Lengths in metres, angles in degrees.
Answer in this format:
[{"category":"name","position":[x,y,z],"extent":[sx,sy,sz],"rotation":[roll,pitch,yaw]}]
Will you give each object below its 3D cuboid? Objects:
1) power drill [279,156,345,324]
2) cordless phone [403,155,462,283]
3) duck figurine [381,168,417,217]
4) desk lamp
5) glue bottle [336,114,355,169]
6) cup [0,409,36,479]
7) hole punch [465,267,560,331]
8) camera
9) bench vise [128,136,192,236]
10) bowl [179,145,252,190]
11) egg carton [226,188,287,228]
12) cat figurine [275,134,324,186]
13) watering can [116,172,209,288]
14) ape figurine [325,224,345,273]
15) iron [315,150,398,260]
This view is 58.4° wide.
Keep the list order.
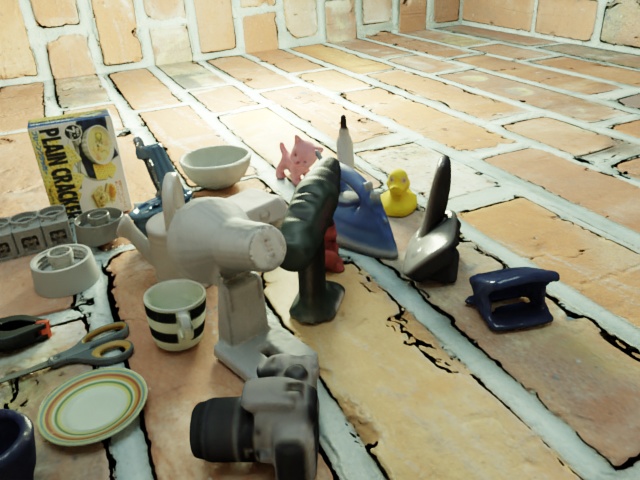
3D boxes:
[{"category":"power drill","position":[-0.008,0.007,0.857],"extent":[0.075,0.209,0.230],"rotation":[4,29,14]},{"category":"cordless phone","position":[0.186,-0.035,0.938],"extent":[0.094,0.185,0.147],"rotation":[2,29,11]},{"category":"duck figurine","position":[0.162,-0.106,1.178],"extent":[0.077,0.086,0.104],"rotation":[4,29,13]},{"category":"desk lamp","position":[-0.102,0.058,0.767],"extent":[0.118,0.214,0.202],"rotation":[-26,35,-35]},{"category":"glue bottle","position":[0.054,-0.190,1.252],"extent":[0.037,0.173,0.078],"rotation":[-5,28,-4]},{"category":"cup","position":[-0.326,0.243,0.574],"extent":[0.092,0.095,0.117],"rotation":[-11,29,-13]},{"category":"hole punch","position":[0.278,0.068,0.837],"extent":[0.109,0.091,0.101],"rotation":[-8,29,-8]},{"category":"camera","position":[-0.069,0.190,0.638],"extent":[0.136,0.101,0.143],"rotation":[-2,28,2]},{"category":"bench vise","position":[-0.255,-0.080,1.032],"extent":[0.207,0.220,0.121],"rotation":[1,29,8]},{"category":"bowl","position":[-0.240,-0.163,1.337],"extent":[0.167,0.075,0.167],"rotation":[-2,28,2]},{"category":"egg carton","position":[-0.139,-0.046,1.117],"extent":[0.107,0.069,0.151],"rotation":[22,37,38]},{"category":"cat figurine","position":[-0.050,-0.193,1.328],"extent":[0.067,0.118,0.127],"rotation":[-28,37,-37]},{"category":"watering can","position":[-0.240,-0.015,0.937],"extent":[0.173,0.194,0.100],"rotation":[-14,30,-19]},{"category":"ape figurine","position":[0.009,0.004,0.984],"extent":[0.076,0.092,0.078],"rotation":[8,30,20]},{"category":"iron","position":[0.060,-0.074,1.070],"extent":[0.119,0.141,0.257],"rotation":[-21,33,-29]}]
